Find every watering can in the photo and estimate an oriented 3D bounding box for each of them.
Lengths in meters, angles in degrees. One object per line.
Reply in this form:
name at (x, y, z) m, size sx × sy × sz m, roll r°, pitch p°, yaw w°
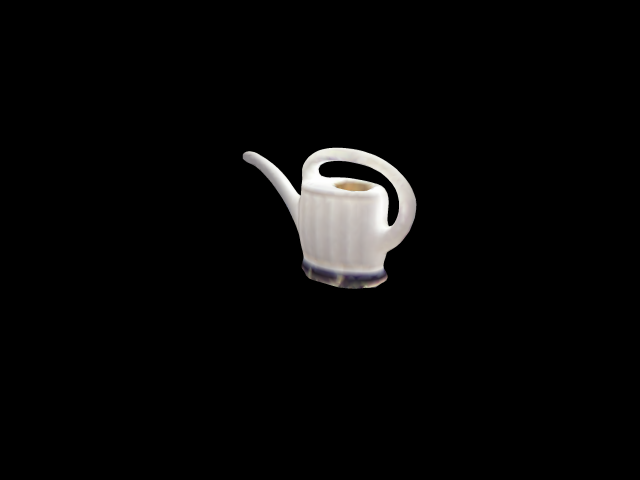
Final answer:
watering can at (0.003, -0.043, 0.850) m, size 0.349 × 0.222 × 0.105 m, roll 12°, pitch 18°, yaw 38°
